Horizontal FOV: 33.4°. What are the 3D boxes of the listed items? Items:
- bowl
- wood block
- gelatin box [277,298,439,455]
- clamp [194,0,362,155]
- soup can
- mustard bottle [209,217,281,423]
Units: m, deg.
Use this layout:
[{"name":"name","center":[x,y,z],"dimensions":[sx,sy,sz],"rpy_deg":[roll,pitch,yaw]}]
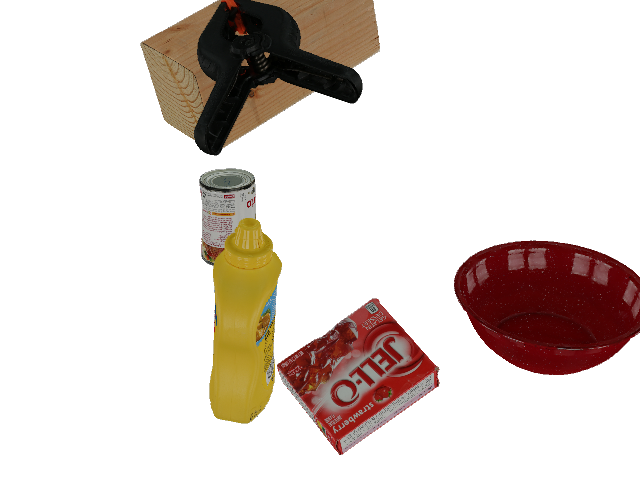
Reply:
[{"name":"bowl","center":[0.190,0.063,0.887],"dimensions":[0.162,0.055,0.162],"rpy_deg":[1,31,0]},{"name":"wood block","center":[-0.052,-0.183,1.010],"dimensions":[0.205,0.091,0.090],"rpy_deg":[-35,46,-24]},{"name":"gelatin box","center":[0.026,0.093,0.741],"dimensions":[0.089,0.073,0.030],"rpy_deg":[-33,-32,-13]},{"name":"clamp","center":[-0.037,-0.131,0.779],"dimensions":[0.120,0.039,0.171],"rpy_deg":[-11,45,0]},{"name":"soup can","center":[-0.111,-0.028,1.278],"dimensions":[0.068,0.102,0.068],"rpy_deg":[0,25,0]},{"name":"mustard bottle","center":[-0.066,0.063,0.937],"dimensions":[0.058,0.192,0.096],"rpy_deg":[10,36,6]}]
